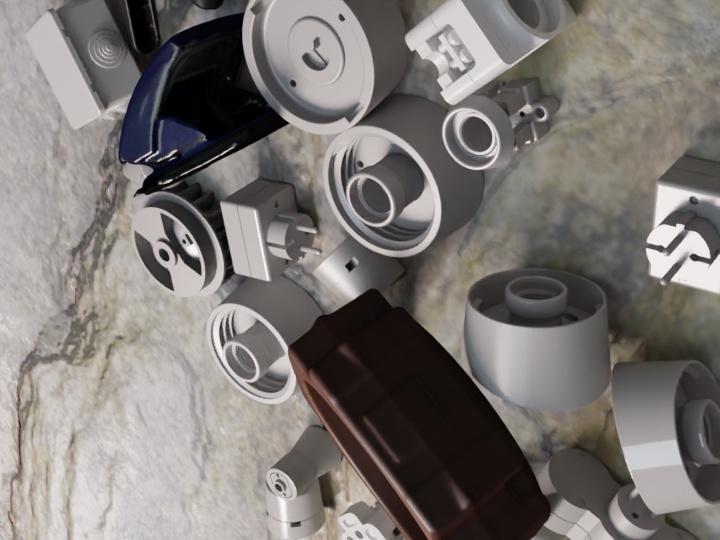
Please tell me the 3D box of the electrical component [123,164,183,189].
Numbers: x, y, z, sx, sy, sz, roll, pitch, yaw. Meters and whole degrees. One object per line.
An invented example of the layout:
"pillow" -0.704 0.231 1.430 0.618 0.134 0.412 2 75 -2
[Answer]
"electrical component" -0.179 -0.089 0.910 0.062 0.048 0.048 -7 112 50

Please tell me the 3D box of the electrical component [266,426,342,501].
"electrical component" -0.052 0.175 0.963 0.044 0.065 0.044 21 129 29

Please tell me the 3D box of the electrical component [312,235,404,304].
"electrical component" 0.000 0.000 0.811 0.047 0.055 0.055 46 137 0

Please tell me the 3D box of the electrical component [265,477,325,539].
"electrical component" -0.062 0.215 1.006 0.055 0.055 0.047 15 122 33

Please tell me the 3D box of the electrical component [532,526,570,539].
"electrical component" 0.131 0.214 0.848 0.055 0.045 0.045 27 132 24

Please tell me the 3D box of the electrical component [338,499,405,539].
"electrical component" 0.026 0.227 0.936 0.078 0.057 0.058 53 137 -1

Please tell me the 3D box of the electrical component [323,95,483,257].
"electrical component" 0.024 -0.060 0.745 0.108 0.060 0.108 21 129 29

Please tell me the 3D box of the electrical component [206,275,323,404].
"electrical component" -0.083 0.063 0.917 0.108 0.060 0.108 21 129 29

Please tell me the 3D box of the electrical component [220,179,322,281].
"electrical component" -0.062 -0.029 0.848 0.077 0.047 0.065 13 125 34

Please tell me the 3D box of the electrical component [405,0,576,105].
"electrical component" 0.080 -0.142 0.621 0.056 0.089 0.050 -31 95 47

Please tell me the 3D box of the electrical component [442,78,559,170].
"electrical component" 0.083 -0.092 0.676 0.066 0.055 0.048 2 118 39

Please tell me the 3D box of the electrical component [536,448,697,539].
"electrical component" 0.192 0.177 0.766 0.138 0.052 0.073 39 136 15

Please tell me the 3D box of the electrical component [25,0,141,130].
"electrical component" -0.222 -0.169 0.873 0.100 0.048 0.099 -3 115 62

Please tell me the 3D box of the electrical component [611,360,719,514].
"electrical component" 0.196 0.104 0.685 0.064 0.099 0.099 -14 108 38

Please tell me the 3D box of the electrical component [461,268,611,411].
"electrical component" 0.116 0.041 0.708 0.099 0.099 0.064 15 120 33

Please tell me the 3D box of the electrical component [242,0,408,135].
"electrical component" -0.018 -0.152 0.719 0.108 0.060 0.108 21 129 29

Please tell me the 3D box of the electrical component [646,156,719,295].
"electrical component" 0.190 -0.018 0.620 0.047 0.077 0.065 18 127 32
